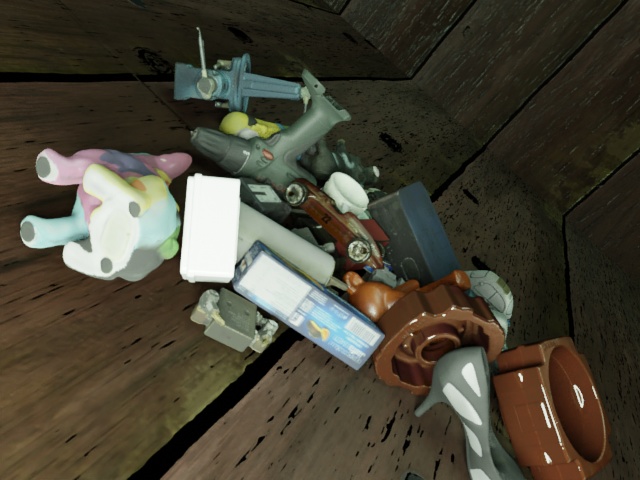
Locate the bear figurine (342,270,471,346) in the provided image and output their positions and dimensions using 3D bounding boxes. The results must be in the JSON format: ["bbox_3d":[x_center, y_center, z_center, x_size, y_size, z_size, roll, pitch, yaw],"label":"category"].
[{"bbox_3d":[0.133,0.099,0.804,0.195,0.132,0.120,22,54,-43],"label":"bear figurine"}]

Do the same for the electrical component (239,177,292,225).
[{"bbox_3d":[-0.105,-0.054,0.811,0.075,0.047,0.119,49,29,17],"label":"electrical component"}]

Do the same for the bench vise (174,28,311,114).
[{"bbox_3d":[-0.135,-0.281,0.980,0.241,0.128,0.224,6,6,-3],"label":"bench vise"}]

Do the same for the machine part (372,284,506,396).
[{"bbox_3d":[0.156,0.138,0.733,0.179,0.179,0.056,25,28,-27],"label":"machine part"}]

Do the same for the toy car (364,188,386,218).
[{"bbox_3d":[0.151,-0.031,1.098,0.073,0.056,0.202,2,45,-42],"label":"toy car"}]

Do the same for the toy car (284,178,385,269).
[{"bbox_3d":[0.028,-0.028,0.837,0.202,0.053,0.089,42,10,21],"label":"toy car"}]

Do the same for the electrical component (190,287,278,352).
[{"bbox_3d":[-0.094,0.090,0.614,0.102,0.045,0.078,34,29,-14],"label":"electrical component"}]

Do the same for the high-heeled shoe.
[{"bbox_3d":[0.236,0.248,0.691,0.249,0.145,0.086,41,28,4],"label":"high-heeled shoe"}]

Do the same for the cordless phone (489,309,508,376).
[{"bbox_3d":[0.270,0.205,0.881,0.146,0.089,0.184,16,48,-39],"label":"cordless phone"}]

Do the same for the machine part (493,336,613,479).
[{"bbox_3d":[0.362,0.259,0.838,0.201,0.087,0.201,2,67,-45],"label":"machine part"}]

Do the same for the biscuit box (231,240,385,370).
[{"bbox_3d":[-0.014,0.083,0.680,0.202,0.059,0.063,37,2,-19],"label":"biscuit box"}]

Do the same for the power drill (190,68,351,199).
[{"bbox_3d":[-0.063,-0.172,0.868,0.231,0.207,0.086,35,8,-36],"label":"power drill"}]

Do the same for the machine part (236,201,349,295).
[{"bbox_3d":[-0.068,0.015,0.725,0.243,0.079,0.079,30,29,-18],"label":"machine part"}]

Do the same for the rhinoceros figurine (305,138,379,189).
[{"bbox_3d":[0.051,-0.151,1.126,0.190,0.073,0.112,5,43,-48],"label":"rhinoceros figurine"}]

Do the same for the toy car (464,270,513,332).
[{"bbox_3d":[0.316,0.115,1.042,0.162,0.103,0.109,46,28,14],"label":"toy car"}]

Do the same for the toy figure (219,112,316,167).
[{"bbox_3d":[-0.097,-0.176,0.969,0.180,0.082,0.089,2,26,-41],"label":"toy figure"}]

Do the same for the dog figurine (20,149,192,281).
[{"bbox_3d":[-0.197,-0.044,0.600,0.192,0.108,0.219,22,18,16],"label":"dog figurine"}]

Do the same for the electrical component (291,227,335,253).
[{"bbox_3d":[-0.027,0.009,0.809,0.094,0.021,0.063,-14,55,-24],"label":"electrical component"}]

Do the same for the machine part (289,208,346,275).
[{"bbox_3d":[-0.002,-0.003,0.879,0.084,0.039,0.139,17,34,-47],"label":"machine part"}]

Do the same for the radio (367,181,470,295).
[{"bbox_3d":[0.177,0.016,0.960,0.131,0.073,0.229,-19,84,-56],"label":"radio"}]
